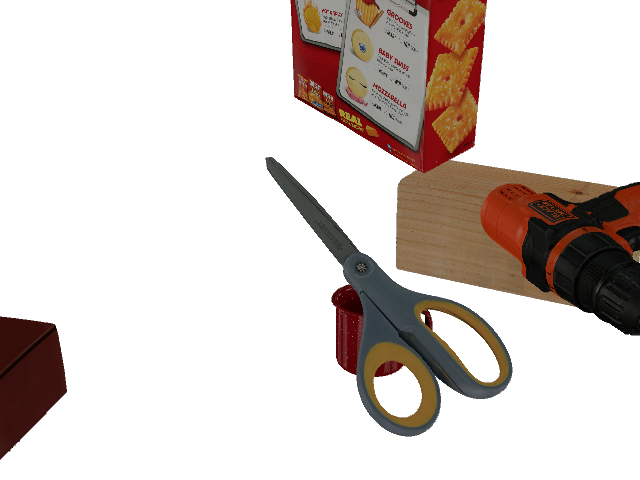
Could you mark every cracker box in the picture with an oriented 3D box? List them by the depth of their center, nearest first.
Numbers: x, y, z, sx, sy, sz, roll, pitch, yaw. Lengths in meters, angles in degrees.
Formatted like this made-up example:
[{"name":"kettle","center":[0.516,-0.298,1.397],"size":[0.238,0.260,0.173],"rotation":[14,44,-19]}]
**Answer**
[{"name":"cracker box","center":[0.052,-0.184,0.846],"size":[0.072,0.214,0.164],"rotation":[-28,46,-30]}]

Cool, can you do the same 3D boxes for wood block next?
[{"name":"wood block","center":[0.181,-0.009,0.982],"size":[0.206,0.090,0.090],"rotation":[12,25,28]}]

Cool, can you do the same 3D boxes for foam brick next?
[{"name":"foam brick","center":[-0.203,0.089,0.664],"size":[0.053,0.051,0.078],"rotation":[7,29,21]}]

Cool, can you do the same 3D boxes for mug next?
[{"name":"mug","center":[0.071,0.102,1.222],"size":[0.117,0.081,0.093],"rotation":[-3,23,-8]}]

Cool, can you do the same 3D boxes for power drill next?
[{"name":"power drill","center":[0.229,-0.004,0.735],"size":[0.187,0.057,0.185],"rotation":[-12,29,-19]}]

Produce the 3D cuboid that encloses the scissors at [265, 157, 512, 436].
[{"name":"scissors","center":[0.017,0.036,0.624],"size":[0.202,0.096,0.016],"rotation":[36,-24,16]}]
